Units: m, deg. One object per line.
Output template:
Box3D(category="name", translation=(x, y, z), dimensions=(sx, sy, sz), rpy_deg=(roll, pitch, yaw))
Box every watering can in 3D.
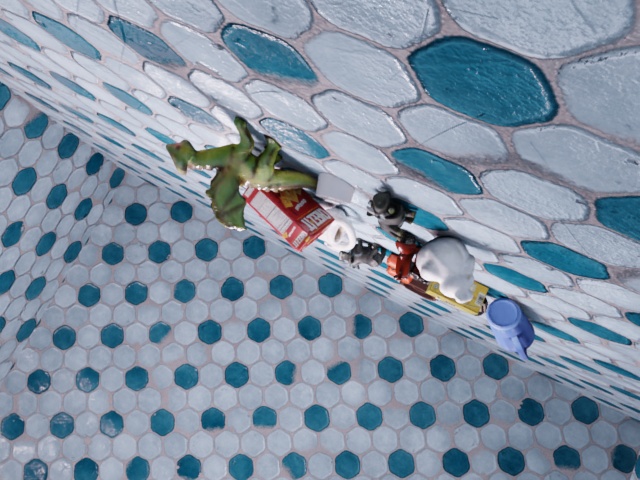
Box3D(category="watering can", translation=(0.005, -0.078, 1.554), dimensions=(0.226, 0.105, 0.340), rpy_deg=(25, 158, 23))

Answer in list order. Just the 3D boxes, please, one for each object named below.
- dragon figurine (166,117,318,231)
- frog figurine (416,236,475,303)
Box3D(category="dragon figurine", translation=(-0.174, -0.136, 1.239), dimensions=(0.406, 0.246, 0.122), rpy_deg=(33, 164, -26))
Box3D(category="frog figurine", translation=(0.311, 0.074, 1.254), dimensions=(0.137, 0.163, 0.119), rpy_deg=(-4, 138, -5))
